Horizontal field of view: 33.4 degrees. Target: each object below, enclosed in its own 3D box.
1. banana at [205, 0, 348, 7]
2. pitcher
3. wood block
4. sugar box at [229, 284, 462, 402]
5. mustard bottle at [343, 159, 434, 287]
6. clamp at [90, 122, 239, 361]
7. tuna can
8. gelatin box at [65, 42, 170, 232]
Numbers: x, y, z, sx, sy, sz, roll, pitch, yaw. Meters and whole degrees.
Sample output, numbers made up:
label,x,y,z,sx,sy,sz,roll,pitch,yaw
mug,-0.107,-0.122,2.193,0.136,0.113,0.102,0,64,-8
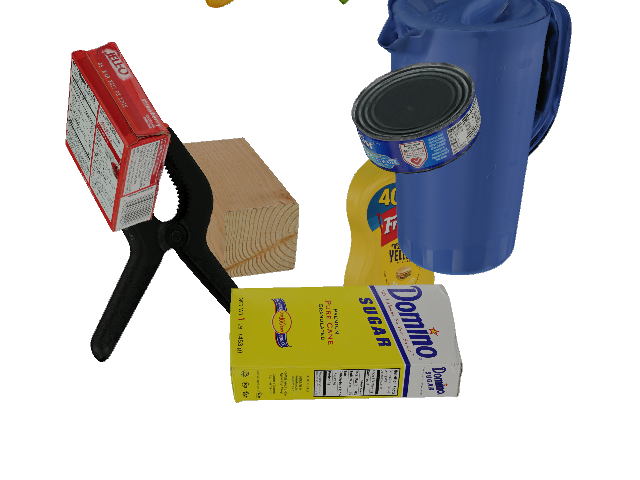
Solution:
label,x,y,z,sx,sy,sz,roll,pitch,yaw
banana,-0.048,-0.259,1.030,0.197,0.070,0.037,-17,-29,-46
pitcher,0.133,-0.098,0.935,0.149,0.243,0.145,7,32,13
wood block,-0.105,-0.045,1.319,0.090,0.090,0.206,-7,30,-21
sugar box,0.017,0.079,0.840,0.176,0.048,0.093,-3,40,-2
mustard bottle,0.072,-0.025,1.079,0.096,0.192,0.058,-7,17,-27
clamp,-0.128,0.001,0.965,0.164,0.210,0.036,0,0,-35
tuna can,0.067,-0.085,0.736,0.086,0.033,0.086,-13,40,11
gelatin box,-0.122,-0.060,0.632,0.030,0.073,0.089,-20,-25,-28
